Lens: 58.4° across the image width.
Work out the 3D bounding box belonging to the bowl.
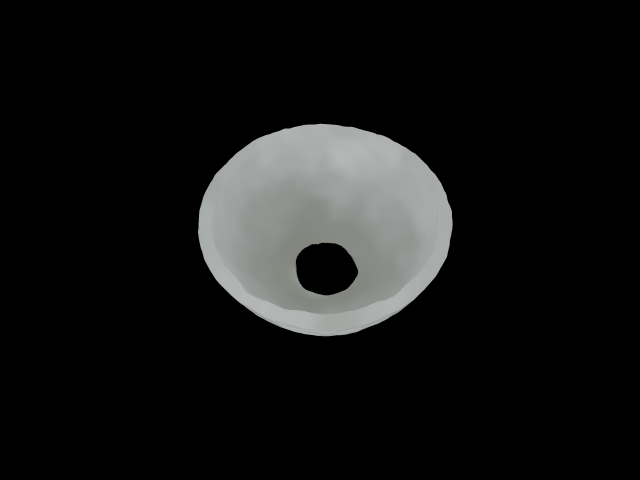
[{"bbox_3d":[0.004,0.001,0.400,0.167,0.075,0.167,0,54,0],"label":"bowl"}]
